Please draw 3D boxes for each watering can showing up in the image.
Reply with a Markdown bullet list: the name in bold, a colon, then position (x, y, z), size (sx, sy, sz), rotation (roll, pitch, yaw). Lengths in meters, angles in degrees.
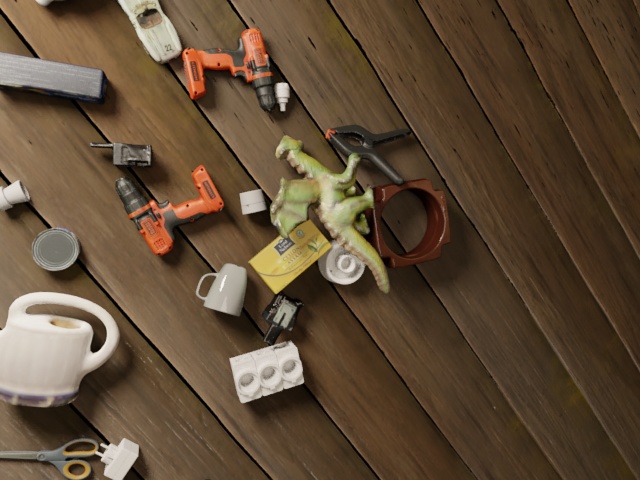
- **watering can**: position (-0.582, 0.207, 1.007), size (0.347, 0.104, 0.224), rotation (12, 91, -19)

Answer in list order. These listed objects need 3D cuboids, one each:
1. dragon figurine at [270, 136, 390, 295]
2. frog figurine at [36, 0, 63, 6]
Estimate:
- **dragon figurine**: position (0.003, -0.057, 1.140), size (0.244, 0.120, 0.415), rotation (-10, 74, -23)
- **frog figurine**: position (-0.501, -0.534, 0.994), size (0.160, 0.120, 0.139), rotation (-25, 68, -6)
